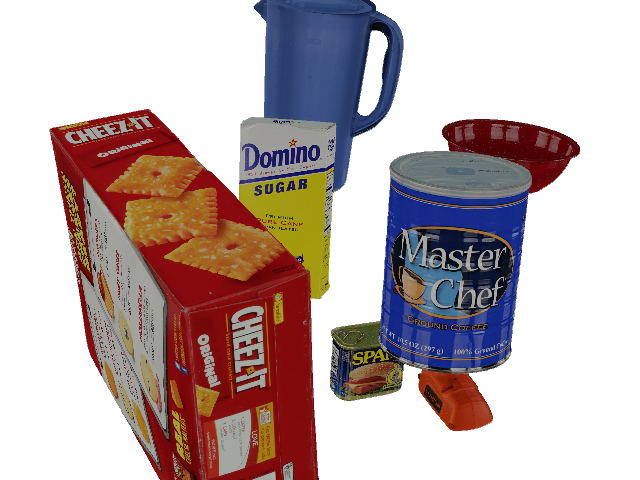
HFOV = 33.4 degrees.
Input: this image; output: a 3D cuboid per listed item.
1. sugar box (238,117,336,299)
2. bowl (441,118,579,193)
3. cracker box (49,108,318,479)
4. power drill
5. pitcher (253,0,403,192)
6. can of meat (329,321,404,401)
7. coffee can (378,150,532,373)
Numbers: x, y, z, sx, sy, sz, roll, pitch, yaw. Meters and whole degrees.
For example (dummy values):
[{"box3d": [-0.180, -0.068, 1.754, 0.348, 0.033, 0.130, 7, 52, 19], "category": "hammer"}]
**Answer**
[{"box3d": [-0.036, -0.033, 1.083, 0.093, 0.176, 0.048, 5, 16, 12], "category": "sugar box"}, {"box3d": [0.220, -0.095, 1.258, 0.162, 0.055, 0.162, 4, 23, -2], "category": "bowl"}, {"box3d": [-0.077, 0.042, 0.590, 0.072, 0.164, 0.214, -16, 34, -22], "category": "cracker box"}, {"box3d": [0.149, 0.104, 1.135, 0.057, 0.188, 0.184, -8, 24, -13], "category": "power drill"}, {"box3d": [0.001, -0.181, 1.318, 0.144, 0.243, 0.149, -9, 29, -28], "category": "pitcher"}, {"box3d": [0.063, 0.160, 1.419, 0.102, 0.084, 0.057, -6, 26, -21], "category": "can of meat"}, {"box3d": [0.098, 0.014, 0.795, 0.103, 0.140, 0.103, 2, 19, -1], "category": "coffee can"}]
